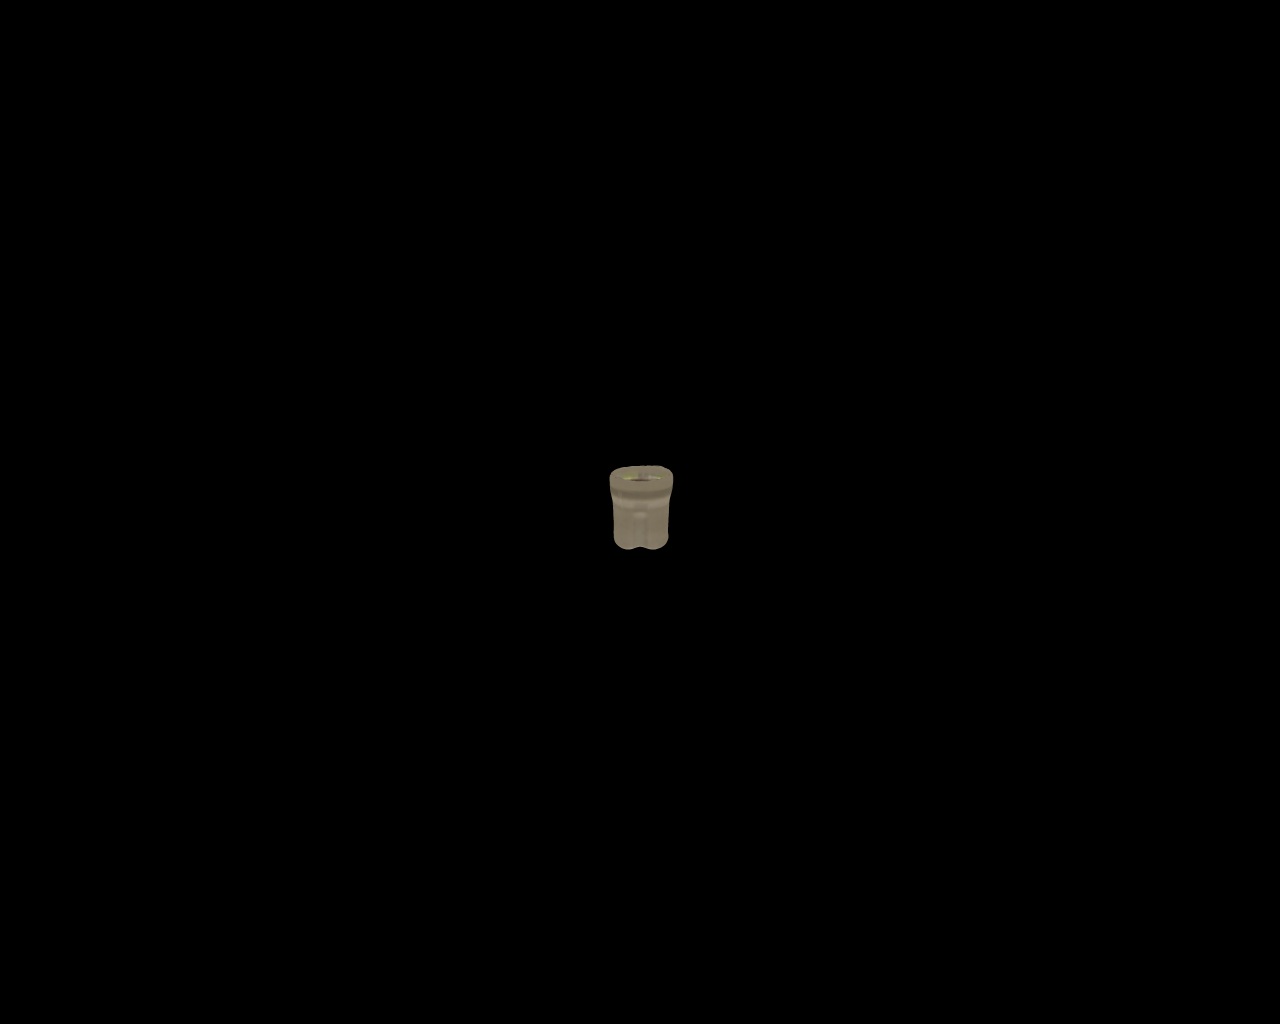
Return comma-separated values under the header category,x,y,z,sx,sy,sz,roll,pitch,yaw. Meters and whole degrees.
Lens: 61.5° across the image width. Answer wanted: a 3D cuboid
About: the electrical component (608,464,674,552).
category,x,y,z,sx,sy,sz,roll,pitch,yaw
electrical component,0.001,-0.003,0.650,0.040,0.046,0.040,0,16,0
